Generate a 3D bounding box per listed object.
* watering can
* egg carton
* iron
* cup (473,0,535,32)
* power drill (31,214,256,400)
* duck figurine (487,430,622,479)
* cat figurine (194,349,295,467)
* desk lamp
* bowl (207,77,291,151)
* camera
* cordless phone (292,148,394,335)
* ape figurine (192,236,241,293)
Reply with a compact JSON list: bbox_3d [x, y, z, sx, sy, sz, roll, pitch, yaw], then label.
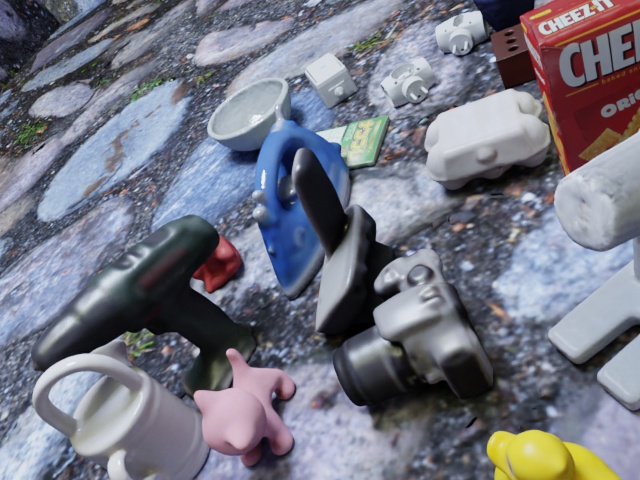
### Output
[{"bbox_3d":[-0.213,0.180,0.602,0.101,0.195,0.172,-47,40,-14],"label":"watering can"},{"bbox_3d":[0.203,-0.122,0.709,0.150,0.070,0.107,-17,42,22],"label":"egg carton"},{"bbox_3d":[-0.045,-0.063,0.773,0.118,0.142,0.258,-14,43,25],"label":"iron"},{"bbox_3d":[0.290,-0.362,0.873,0.091,0.095,0.118,-3,49,35],"label":"cup"},{"bbox_3d":[-0.173,0.095,0.650,0.075,0.209,0.230,9,56,41],"label":"power drill"},{"bbox_3d":[0.170,0.173,0.416,0.104,0.086,0.077,14,60,44],"label":"duck figurine"},{"bbox_3d":[-0.080,0.169,0.578,0.067,0.118,0.127,-23,40,15],"label":"cat figurine"},{"bbox_3d":[0.264,-0.008,0.430,0.203,0.214,0.117,-39,38,-4],"label":"desk lamp"},{"bbox_3d":[-0.115,-0.214,1.034,0.167,0.075,0.167,-20,41,19],"label":"bowl"},{"bbox_3d":[0.077,0.090,0.558,0.136,0.101,0.143,-28,39,10],"label":"camera"},{"bbox_3d":[0.006,0.002,0.632,0.094,0.186,0.147,-17,42,22],"label":"cordless phone"},{"bbox_3d":[-0.157,0.018,0.811,0.077,0.092,0.076,-4,48,33],"label":"ape figurine"}]
